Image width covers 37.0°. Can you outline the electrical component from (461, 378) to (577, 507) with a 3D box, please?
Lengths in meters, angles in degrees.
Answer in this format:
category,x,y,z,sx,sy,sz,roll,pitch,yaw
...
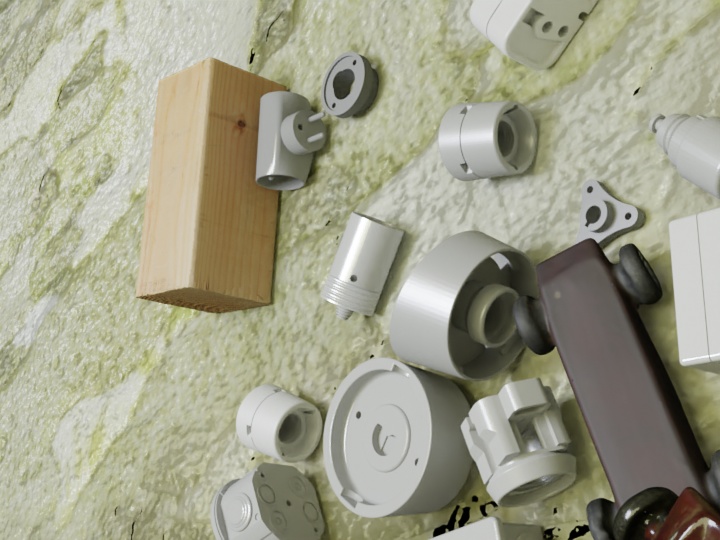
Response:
category,x,y,z,sx,sy,sz,roll,pitch,yaw
electrical component,0.100,0.111,0.669,0.078,0.058,0.057,109,148,-55

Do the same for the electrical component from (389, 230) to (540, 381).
category,x,y,z,sx,sy,sz,roll,pitch,yaw
electrical component,0.069,0.024,0.707,0.064,0.099,0.099,22,96,44

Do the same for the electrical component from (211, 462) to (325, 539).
category,x,y,z,sx,sy,sz,roll,pitch,yaw
electrical component,-0.071,0.191,0.831,0.051,0.080,0.080,-39,52,29

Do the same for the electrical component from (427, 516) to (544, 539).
category,x,y,z,sx,sy,sz,roll,pitch,yaw
electrical component,0.077,0.210,0.676,0.100,0.048,0.099,-32,56,40

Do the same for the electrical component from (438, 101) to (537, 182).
category,x,y,z,sx,sy,sz,roll,pitch,yaw
electrical component,0.090,-0.090,0.749,0.047,0.055,0.055,1,79,46

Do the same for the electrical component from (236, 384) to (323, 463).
category,x,y,z,sx,sy,sz,roll,pitch,yaw
electrical component,-0.063,0.124,0.862,0.047,0.055,0.055,14,90,47

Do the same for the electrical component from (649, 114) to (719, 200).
category,x,y,z,sx,sy,sz,roll,pitch,yaw
electrical component,0.199,-0.071,0.625,0.078,0.040,0.040,44,112,46

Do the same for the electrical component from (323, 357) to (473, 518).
category,x,y,z,sx,sy,sz,roll,pitch,yaw
electrical component,0.032,0.118,0.747,0.108,0.060,0.108,-17,66,45

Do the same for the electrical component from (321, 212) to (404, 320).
category,x,y,z,sx,sy,sz,roll,pitch,yaw
electrical component,0.000,0.000,0.833,0.043,0.043,0.081,29,101,49

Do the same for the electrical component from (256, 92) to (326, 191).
category,x,y,z,sx,sy,sz,roll,pitch,yaw
electrical component,-0.056,-0.116,0.931,0.079,0.044,0.077,-14,69,47

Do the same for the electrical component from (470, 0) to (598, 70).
category,x,y,z,sx,sy,sz,roll,pitch,yaw
electrical component,0.123,-0.195,0.741,0.095,0.054,0.059,-56,44,22

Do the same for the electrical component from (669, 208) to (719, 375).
category,x,y,z,sx,sy,sz,roll,pitch,yaw
electrical component,0.214,0.009,0.579,0.076,0.047,0.083,-17,66,46
